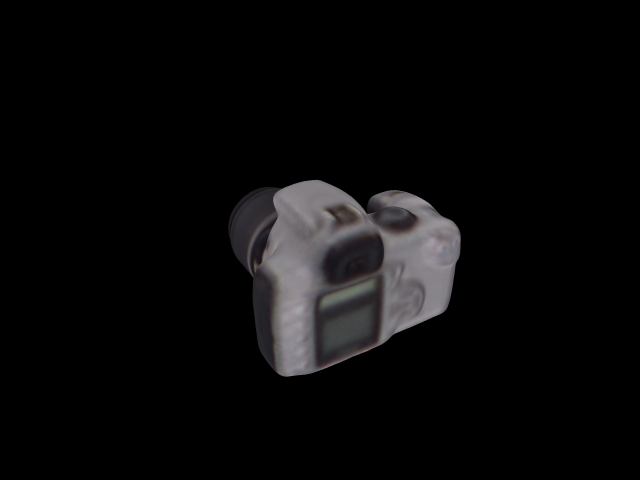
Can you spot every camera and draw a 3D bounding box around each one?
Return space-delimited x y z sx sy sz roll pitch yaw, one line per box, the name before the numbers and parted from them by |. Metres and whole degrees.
camera | 0.004 0.001 0.400 0.143 0.101 0.136 -18 35 -26
